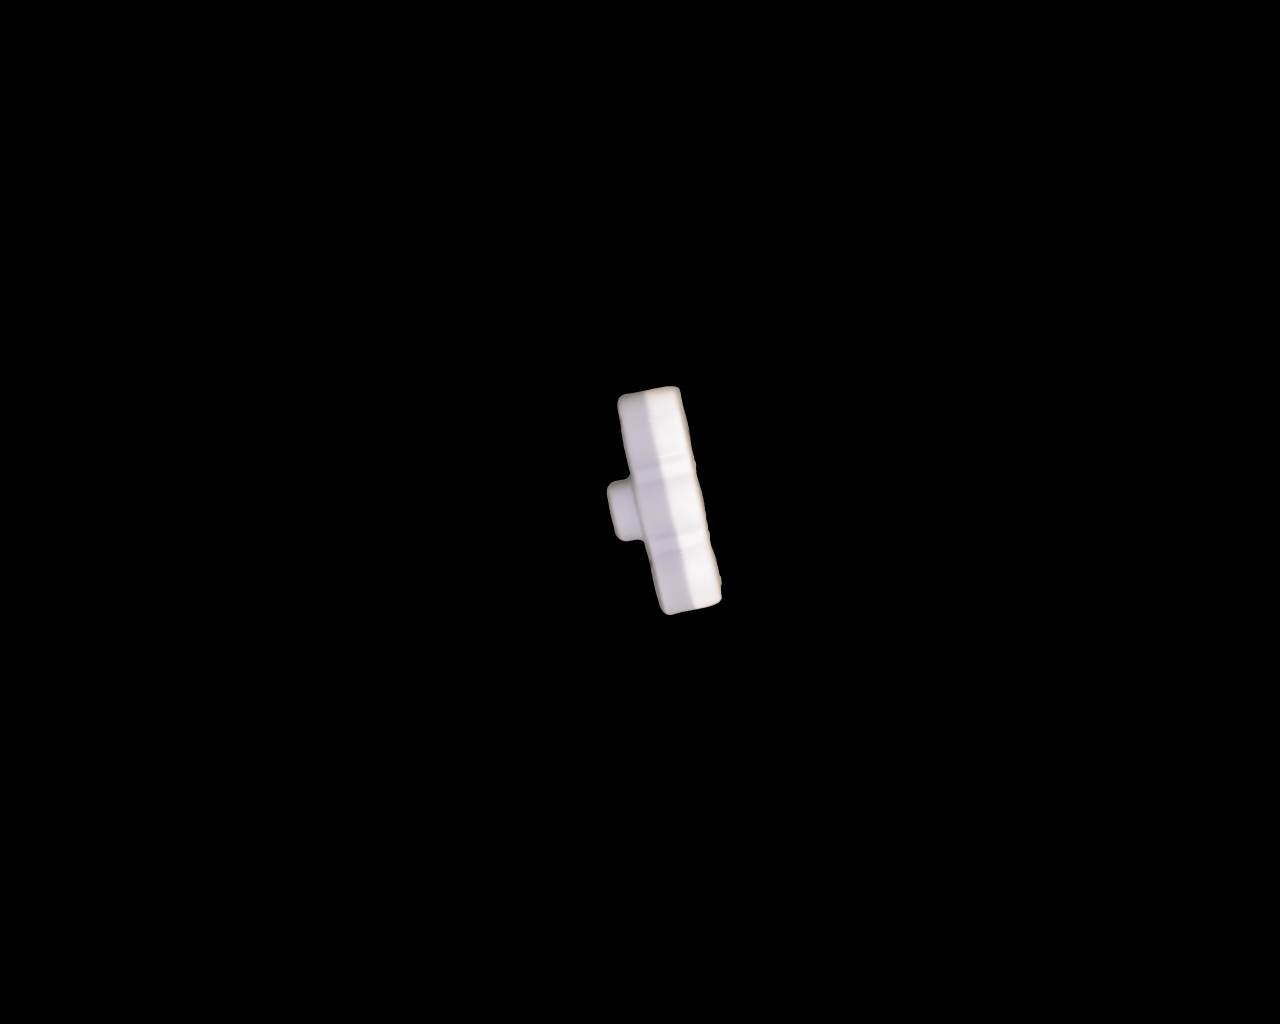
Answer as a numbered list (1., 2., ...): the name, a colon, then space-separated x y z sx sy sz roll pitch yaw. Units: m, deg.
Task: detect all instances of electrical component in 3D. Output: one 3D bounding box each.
1. electrical component: 0.001 -0.003 0.650 0.074 0.138 0.052 -11 11 2
